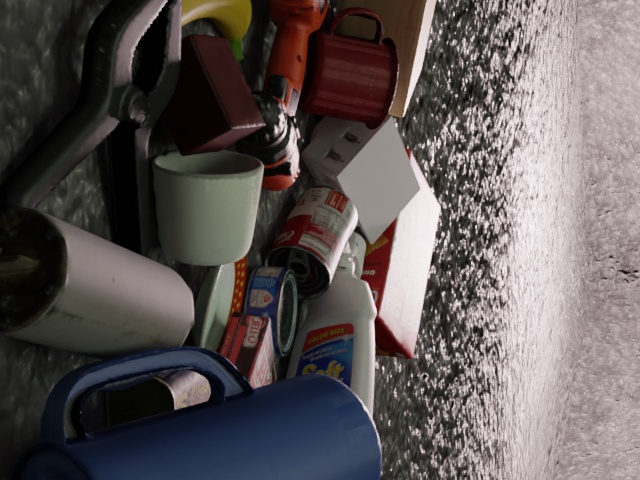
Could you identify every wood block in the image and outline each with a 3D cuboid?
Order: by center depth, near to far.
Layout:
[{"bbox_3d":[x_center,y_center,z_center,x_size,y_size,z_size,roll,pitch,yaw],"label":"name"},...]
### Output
[{"bbox_3d":[0.070,-0.241,1.112,0.206,0.090,0.090,98,10,-51],"label":"wood block"}]

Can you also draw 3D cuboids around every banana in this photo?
[{"bbox_3d":[-0.095,-0.180,0.845,0.197,0.037,0.069,-16,108,-68],"label":"banana"}]

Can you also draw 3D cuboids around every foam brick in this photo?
[{"bbox_3d":[-0.089,-0.110,0.811,0.051,0.053,0.078,-20,85,-62],"label":"foam brick"}]

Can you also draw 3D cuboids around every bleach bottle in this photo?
[{"bbox_3d":[0.005,0.138,1.095,0.068,0.103,0.251,28,64,-66],"label":"bleach bottle"}]

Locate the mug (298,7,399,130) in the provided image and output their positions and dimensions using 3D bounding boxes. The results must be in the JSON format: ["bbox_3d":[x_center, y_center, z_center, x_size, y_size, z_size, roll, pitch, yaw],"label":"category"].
[{"bbox_3d":[0.026,-0.172,1.052,0.093,0.081,0.117,-115,-143,-59],"label":"mug"}]

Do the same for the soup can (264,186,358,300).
[{"bbox_3d":[-0.007,0.001,1.066,0.102,0.069,0.068,-64,150,-46],"label":"soup can"}]

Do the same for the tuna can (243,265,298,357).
[{"bbox_3d":[-0.046,0.067,1.005,0.086,0.034,0.086,4,90,-79],"label":"tuna can"}]

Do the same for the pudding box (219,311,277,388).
[{"bbox_3d":[-0.068,0.129,0.938,0.113,0.039,0.090,91,15,-57],"label":"pudding box"}]

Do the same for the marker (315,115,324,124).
[{"bbox_3d":[-0.005,-0.171,1.110,0.020,0.020,0.121,-63,150,-46],"label":"marker"}]

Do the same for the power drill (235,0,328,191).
[{"bbox_3d":[-0.037,-0.149,0.932,0.184,0.057,0.187,85,15,-78],"label":"power drill"}]

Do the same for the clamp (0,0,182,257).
[{"bbox_3d":[-0.135,-0.085,0.735,0.164,0.036,0.210,48,58,-65],"label":"clamp"}]

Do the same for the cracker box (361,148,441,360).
[{"bbox_3d":[0.080,0.018,1.295,0.164,0.072,0.213,51,47,-59],"label":"cracker box"}]

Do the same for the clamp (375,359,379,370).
[{"bbox_3d":[0.021,0.159,1.208,0.171,0.039,0.120,51,42,-52],"label":"clamp"}]

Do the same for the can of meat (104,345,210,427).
[{"bbox_3d":[-0.118,0.139,0.818,0.083,0.057,0.102,-32,123,-67],"label":"can of meat"}]

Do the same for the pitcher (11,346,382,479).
[{"bbox_3d":[-0.075,0.159,0.717,0.242,0.145,0.149,-13,138,-44],"label":"pitcher"}]
